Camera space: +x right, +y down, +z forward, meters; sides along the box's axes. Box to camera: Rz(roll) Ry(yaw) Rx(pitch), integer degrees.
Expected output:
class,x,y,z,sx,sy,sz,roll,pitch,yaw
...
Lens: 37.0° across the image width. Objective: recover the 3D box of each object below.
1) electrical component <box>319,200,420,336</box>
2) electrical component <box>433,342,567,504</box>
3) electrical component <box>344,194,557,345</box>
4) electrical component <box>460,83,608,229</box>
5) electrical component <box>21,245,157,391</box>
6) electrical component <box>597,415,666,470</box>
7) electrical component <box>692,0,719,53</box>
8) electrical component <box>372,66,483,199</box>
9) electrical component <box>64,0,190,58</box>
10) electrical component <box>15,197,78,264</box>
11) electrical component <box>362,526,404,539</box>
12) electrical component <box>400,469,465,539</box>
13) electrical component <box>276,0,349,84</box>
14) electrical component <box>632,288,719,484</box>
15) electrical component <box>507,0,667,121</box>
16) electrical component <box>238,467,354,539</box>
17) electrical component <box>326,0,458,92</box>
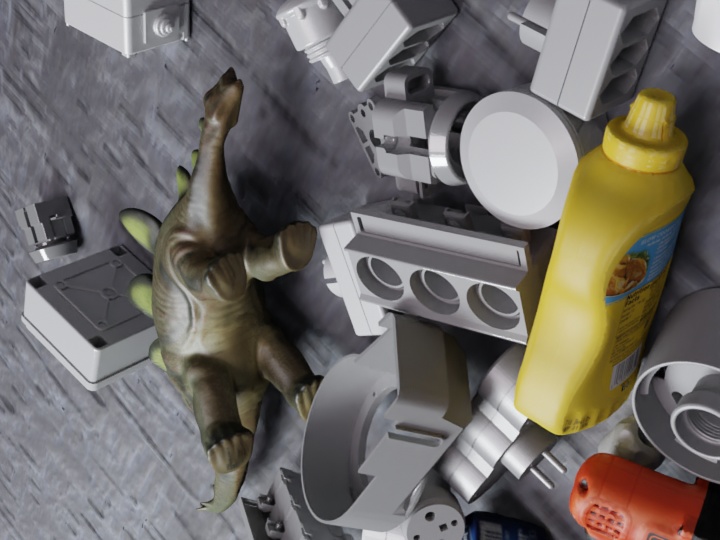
class,x,y,z,sx,sy,sz,roll,pitch,yaw
electrical component,0.000,0.000,0.761,0.076,0.047,0.083,-7,106,51
electrical component,0.105,0.112,0.710,0.074,0.052,0.138,44,136,20
electrical component,0.061,-0.004,0.668,0.121,0.063,0.078,14,137,34
electrical component,0.102,-0.068,0.615,0.080,0.051,0.080,24,127,36
electrical component,-0.230,0.041,0.974,0.109,0.109,0.056,39,132,25
electrical component,0.163,0.117,0.668,0.035,0.035,0.061,49,141,15
electrical component,0.174,-0.149,0.501,0.079,0.043,0.077,36,134,27
electrical component,0.048,-0.082,0.658,0.057,0.058,0.078,17,124,42
electrical component,-0.173,-0.206,0.813,0.096,0.062,0.061,30,131,31
electrical component,-0.306,-0.038,1.058,0.066,0.048,0.055,-11,96,48
electrical component,0.043,0.238,0.847,0.074,0.052,0.138,11,121,15
electrical component,0.048,0.168,0.755,0.055,0.045,0.045,-114,13,-70
electrical component,-0.023,-0.153,0.702,0.048,0.048,0.062,-11,110,48
electrical component,0.203,0.068,0.595,0.099,0.064,0.099,26,140,24
electrical component,0.112,-0.129,0.573,0.077,0.047,0.065,35,133,28
electrical component,-0.048,0.219,0.881,0.063,0.079,0.121,-64,23,13
electrical component,0.008,-0.163,0.661,0.076,0.047,0.066,55,139,8
